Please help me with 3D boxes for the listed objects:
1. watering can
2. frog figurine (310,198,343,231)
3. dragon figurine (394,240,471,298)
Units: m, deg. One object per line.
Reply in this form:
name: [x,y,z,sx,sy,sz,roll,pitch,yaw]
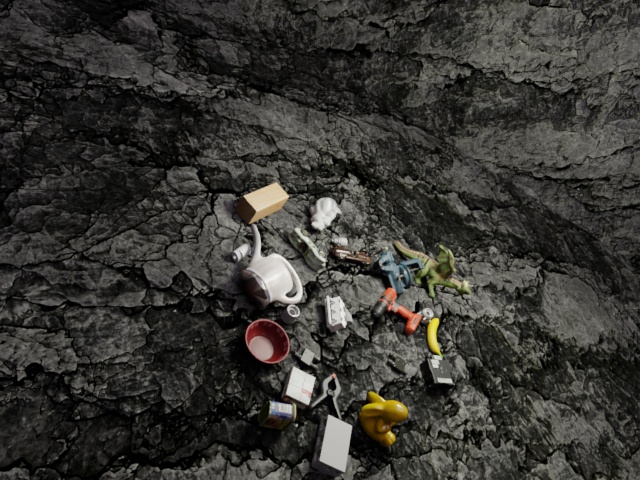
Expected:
watering can: [-0.209,0.107,1.894,0.350,0.102,0.227,51,41,10]
frog figurine: [0.007,-0.114,2.270,0.138,0.120,0.162,21,39,34]
dragon figurine: [0.518,0.105,2.332,0.124,0.238,0.413,-28,73,-43]
